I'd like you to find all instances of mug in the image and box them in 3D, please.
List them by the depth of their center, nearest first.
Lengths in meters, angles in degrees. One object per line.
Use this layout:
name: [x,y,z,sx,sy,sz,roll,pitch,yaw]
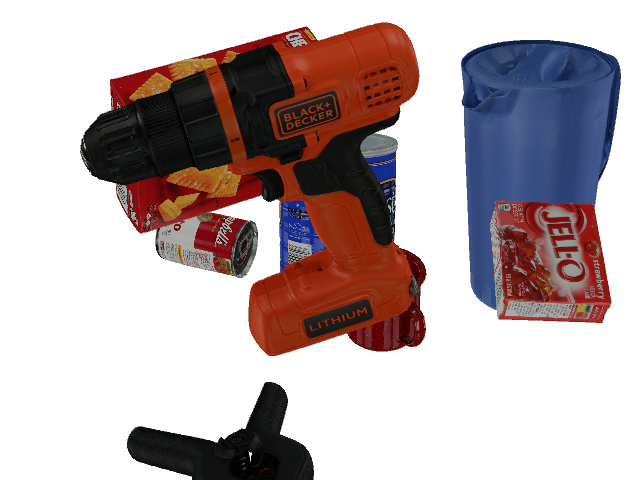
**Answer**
mug: [0.073,0.070,1.140,0.093,0.081,0.117,-24,41,-27]

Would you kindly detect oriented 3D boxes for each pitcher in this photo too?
pitcher: [0.204,-0.059,0.995,0.149,0.243,0.145,1,29,7]

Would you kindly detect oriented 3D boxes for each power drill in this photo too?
power drill: [-0.024,-0.020,0.608,0.184,0.187,0.057,-17,41,-3]

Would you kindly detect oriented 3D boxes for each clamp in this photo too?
clamp: [-0.064,0.148,0.711,0.120,0.039,0.171,-20,17,-9]

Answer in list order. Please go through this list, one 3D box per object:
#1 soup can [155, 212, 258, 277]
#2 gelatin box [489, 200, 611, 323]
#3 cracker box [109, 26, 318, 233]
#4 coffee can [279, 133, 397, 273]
soup can: [-0.133,0.000,1.247,0.102,0.068,0.068,13,4,18]
gelatin box: [0.159,0.013,0.748,0.073,0.089,0.030,2,-37,0]
cracker box: [-0.097,-0.108,1.070,0.213,0.072,0.164,-19,-35,-22]
coffee can: [0.014,-0.018,0.927,0.103,0.140,0.103,0,15,0]
